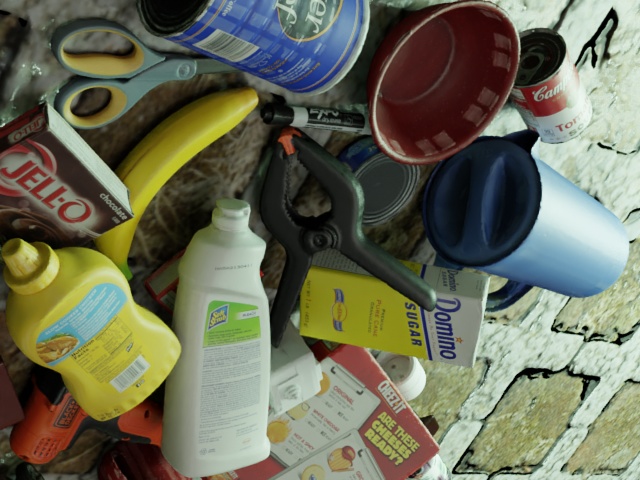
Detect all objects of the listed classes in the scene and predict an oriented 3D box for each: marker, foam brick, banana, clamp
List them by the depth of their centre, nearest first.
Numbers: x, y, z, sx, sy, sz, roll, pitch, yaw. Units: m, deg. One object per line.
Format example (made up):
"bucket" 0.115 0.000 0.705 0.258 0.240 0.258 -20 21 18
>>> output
"banana" -0.130 -0.055 0.870 0.198 0.037 0.069 -51 148 11
"foam brick" -0.286 0.119 0.888 0.051 0.053 0.078 -24 137 -19
"marker" -0.001 -0.106 0.936 0.120 0.020 0.020 1 124 -37
"clamp" -0.006 0.001 0.962 0.165 0.036 0.210 -21 111 13

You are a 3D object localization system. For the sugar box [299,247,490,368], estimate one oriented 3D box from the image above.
"sugar box" 0.070 0.065 1.036 0.048 0.176 0.093 -65 162 -48

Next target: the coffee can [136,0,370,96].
"coffee can" -0.047 -0.174 0.779 0.140 0.103 0.103 16 114 -43

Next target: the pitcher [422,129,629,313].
"pitcher" 0.218 -0.003 1.111 0.149 0.145 0.242 -21 154 34

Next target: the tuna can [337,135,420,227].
"tuna can" 0.050 -0.056 1.005 0.086 0.034 0.086 -20 134 -22

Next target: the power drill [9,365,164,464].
"power drill" -0.171 0.130 0.982 0.187 0.057 0.184 19 110 -43

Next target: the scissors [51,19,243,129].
"scissors" -0.122 -0.120 0.835 0.201 0.016 0.096 8 121 -41

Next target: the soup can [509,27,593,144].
"soup can" 0.218 -0.147 1.030 0.068 0.069 0.102 -42 139 1

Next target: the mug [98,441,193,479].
"mug" -0.175 0.241 1.052 0.093 0.082 0.117 -44 139 3

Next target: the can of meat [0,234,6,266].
"can of meat" -0.291 0.004 0.782 0.084 0.057 0.102 -38 139 -2

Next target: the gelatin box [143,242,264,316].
"gelatin box" -0.105 0.035 0.969 0.089 0.030 0.073 -41 140 -2

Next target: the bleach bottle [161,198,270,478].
"bleach bottle" -0.083 0.084 0.942 0.102 0.068 0.251 -9 117 -36

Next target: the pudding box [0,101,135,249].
"pudding box" -0.208 -0.040 0.801 0.090 0.039 0.113 -26 138 12

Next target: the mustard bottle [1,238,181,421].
"mustard bottle" -0.188 0.061 0.833 0.096 0.058 0.191 -41 139 -9

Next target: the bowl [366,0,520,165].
"bowl" 0.098 -0.148 0.946 0.161 0.055 0.162 -20 134 -23

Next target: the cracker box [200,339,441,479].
"cracker box" -0.009 0.216 1.116 0.213 0.072 0.164 -38 105 -5
